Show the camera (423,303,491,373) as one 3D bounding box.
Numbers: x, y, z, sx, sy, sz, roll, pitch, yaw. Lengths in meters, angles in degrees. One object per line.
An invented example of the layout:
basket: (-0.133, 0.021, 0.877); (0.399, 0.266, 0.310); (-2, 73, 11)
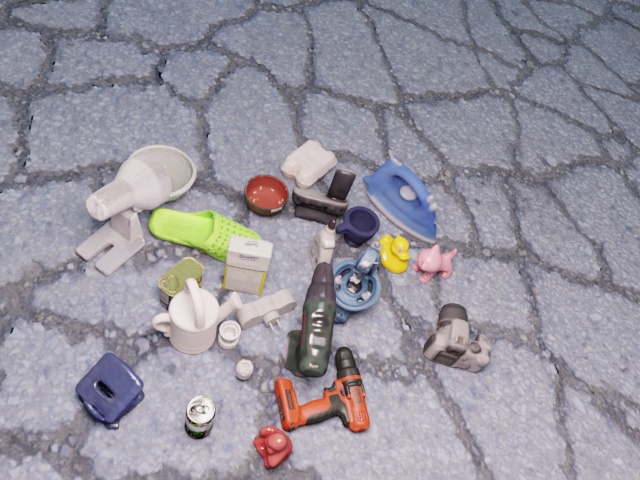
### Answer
camera: (0.326, 0.219, 1.332); (0.143, 0.101, 0.137); (18, 53, -3)

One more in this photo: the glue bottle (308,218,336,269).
glue bottle: (0.012, 0.005, 1.347); (0.037, 0.173, 0.078); (-6, 58, -19)

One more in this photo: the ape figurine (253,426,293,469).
ape figurine: (-0.087, 0.394, 1.099); (0.076, 0.092, 0.078); (11, 54, -8)

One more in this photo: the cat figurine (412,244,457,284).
cat figurine: (0.286, 0.052, 1.427); (0.128, 0.117, 0.067); (-14, 61, -24)

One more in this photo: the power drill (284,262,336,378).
power drill: (-0.018, 0.188, 1.189); (0.076, 0.208, 0.229); (9, 54, -9)

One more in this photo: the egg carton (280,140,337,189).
egg carton: (-0.030, -0.204, 1.545); (0.107, 0.069, 0.150); (38, 55, 12)

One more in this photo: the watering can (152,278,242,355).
watering can: (-0.248, 0.144, 1.162); (0.173, 0.194, 0.100); (-32, 69, -31)

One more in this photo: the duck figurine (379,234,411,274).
duck figurine: (0.192, 0.022, 1.440); (0.078, 0.086, 0.104); (-16, 62, -25)

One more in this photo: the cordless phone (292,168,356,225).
cordless phone: (0.011, -0.130, 1.432); (0.148, 0.185, 0.094); (10, 54, -8)

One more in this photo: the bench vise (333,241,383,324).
bench vise: (0.087, 0.063, 1.298); (0.121, 0.219, 0.207); (15, 53, -5)

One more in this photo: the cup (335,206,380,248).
cup: (0.083, -0.020, 1.433); (0.118, 0.095, 0.091); (-17, 62, -25)

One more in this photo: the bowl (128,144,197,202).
bowl: (-0.389, -0.149, 1.401); (0.167, 0.074, 0.167); (8, 54, -11)

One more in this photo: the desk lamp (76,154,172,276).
desk lamp: (-0.426, -0.060, 1.242); (0.118, 0.213, 0.203); (33, 54, 9)

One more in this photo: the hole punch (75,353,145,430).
hole punch: (-0.397, 0.286, 1.086); (0.108, 0.091, 0.101); (38, 55, 12)

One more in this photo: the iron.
iron: (0.238, -0.118, 1.516); (0.119, 0.141, 0.258); (-32, 69, -31)
